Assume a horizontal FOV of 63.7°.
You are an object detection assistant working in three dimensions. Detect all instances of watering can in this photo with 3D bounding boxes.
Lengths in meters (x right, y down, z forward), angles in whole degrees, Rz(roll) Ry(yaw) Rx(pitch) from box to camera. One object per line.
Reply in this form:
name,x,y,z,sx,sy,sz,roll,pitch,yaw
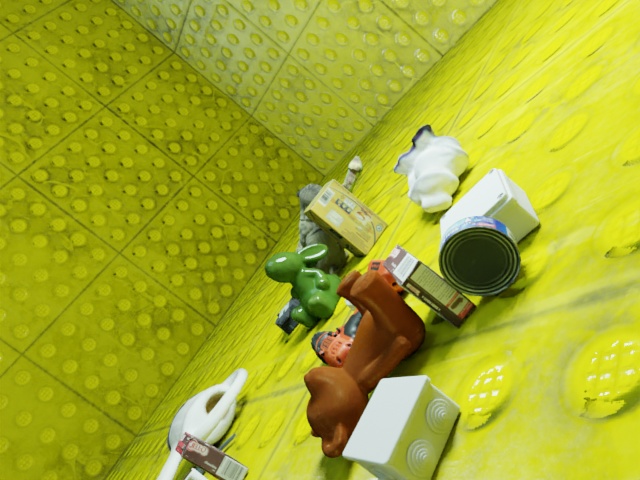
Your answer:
watering can,-0.281,0.428,1.127,0.355,0.104,0.220,-51,5,-39

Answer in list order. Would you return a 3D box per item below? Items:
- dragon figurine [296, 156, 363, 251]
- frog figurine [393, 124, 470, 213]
dragon figurine,0.004,-0.074,1.460,0.416,0.123,0.238,-52,-19,-20
frog figurine,0.221,-0.117,0.962,0.136,0.121,0.163,-40,47,19
